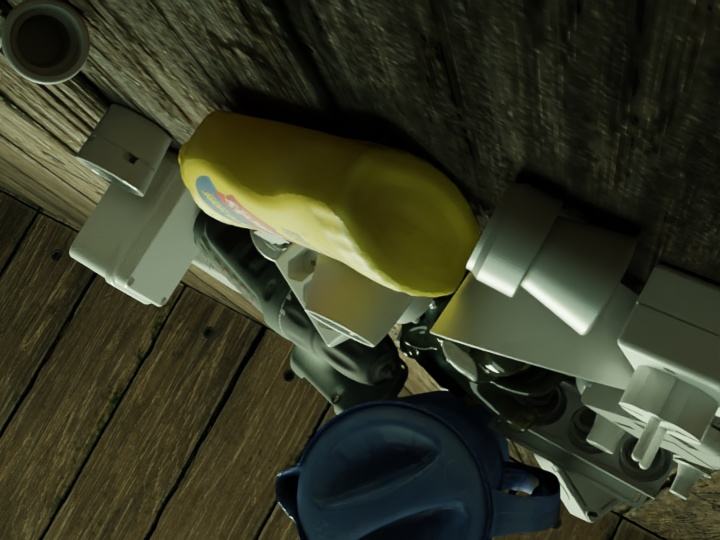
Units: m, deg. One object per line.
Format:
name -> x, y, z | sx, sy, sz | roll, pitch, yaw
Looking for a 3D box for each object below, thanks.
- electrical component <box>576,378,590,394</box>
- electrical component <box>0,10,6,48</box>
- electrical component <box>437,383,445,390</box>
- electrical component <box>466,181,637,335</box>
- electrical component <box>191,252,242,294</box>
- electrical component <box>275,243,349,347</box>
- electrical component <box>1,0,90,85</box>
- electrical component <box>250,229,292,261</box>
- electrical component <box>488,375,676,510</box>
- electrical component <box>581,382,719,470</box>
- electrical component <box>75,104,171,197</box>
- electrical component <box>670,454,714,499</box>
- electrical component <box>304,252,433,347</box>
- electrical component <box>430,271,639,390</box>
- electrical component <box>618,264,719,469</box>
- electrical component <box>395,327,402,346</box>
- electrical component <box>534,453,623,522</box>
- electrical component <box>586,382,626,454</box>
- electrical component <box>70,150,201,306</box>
electrical component -> 0.156, 0.070, 0.691 | 0.035, 0.035, 0.061 | 27, 175, 9
electrical component -> -0.242, -0.143, 0.668 | 0.040, 0.046, 0.040 | 28, 172, 4
electrical component -> 0.105, 0.092, 0.941 | 0.057, 0.058, 0.078 | 28, 173, -21
electrical component -> 0.077, -0.006, 0.434 | 0.055, 0.045, 0.045 | 28, 172, 7
electrical component -> -0.102, -0.015, 0.955 | 0.061, 0.061, 0.096 | 24, 171, 34
electrical component -> 0.000, 0.000, 0.673 | 0.047, 0.077, 0.065 | -40, 79, 41
electrical component -> -0.173, -0.123, 0.581 | 0.044, 0.044, 0.065 | 32, 176, -25
electrical component -> -0.046, -0.030, 0.720 | 0.066, 0.048, 0.055 | 31, 165, -17
electrical component -> 0.164, 0.104, 0.767 | 0.121, 0.078, 0.063 | 29, -166, 1
electrical component -> 0.170, 0.068, 0.560 | 0.056, 0.050, 0.089 | 32, 171, -23
electrical component -> -0.169, -0.087, 0.775 | 0.055, 0.047, 0.055 | 28, 172, 4
electrical component -> 0.211, 0.112, 0.666 | 0.035, 0.061, 0.035 | 28, 173, 4
electrical component -> 0.016, 0.006, 0.605 | 0.044, 0.077, 0.079 | 21, 170, 42
electrical component -> 0.092, 0.027, 0.523 | 0.099, 0.064, 0.099 | 28, 172, 4
electrical component -> 0.136, 0.049, 0.458 | 0.047, 0.076, 0.066 | 25, 172, 30
electrical component -> 0.060, 0.047, 0.836 | 0.055, 0.047, 0.055 | 28, 172, 4
electrical component -> 0.199, 0.150, 0.869 | 0.061, 0.096, 0.061 | 58, 172, 1
electrical component -> 0.154, 0.077, 0.631 | 0.048, 0.062, 0.048 | 28, 173, 4
electrical component -> -0.163, -0.036, 0.847 | 0.057, 0.113, 0.078 | 29, 173, 21
